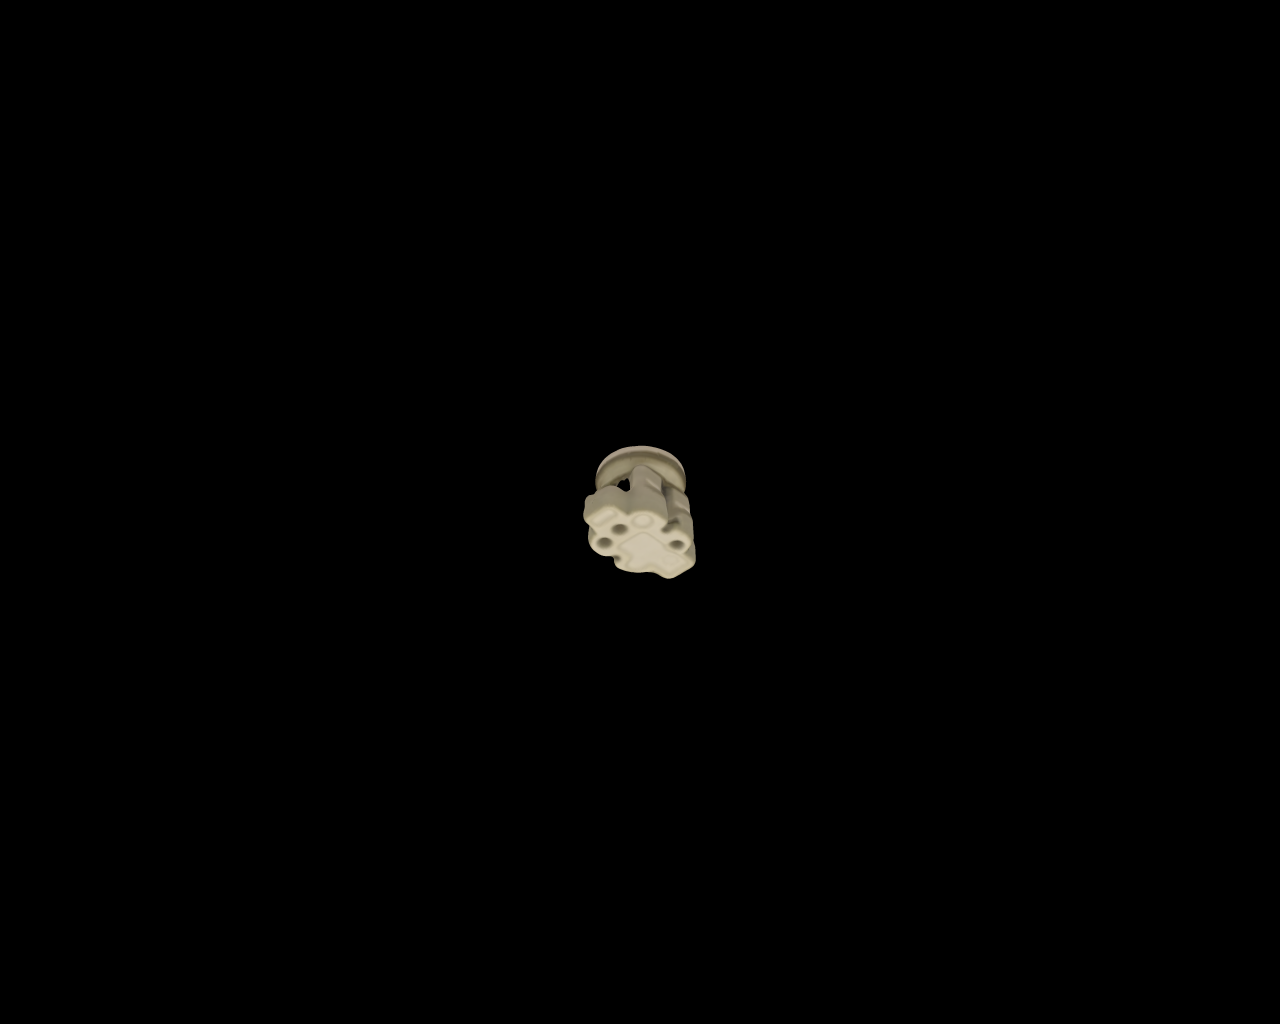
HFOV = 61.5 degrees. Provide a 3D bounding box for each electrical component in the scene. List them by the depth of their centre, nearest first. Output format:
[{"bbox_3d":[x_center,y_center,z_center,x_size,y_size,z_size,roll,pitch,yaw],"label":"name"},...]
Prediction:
[{"bbox_3d":[0.001,-0.003,0.650,0.058,0.057,0.078,-30,-49,31],"label":"electrical component"}]
